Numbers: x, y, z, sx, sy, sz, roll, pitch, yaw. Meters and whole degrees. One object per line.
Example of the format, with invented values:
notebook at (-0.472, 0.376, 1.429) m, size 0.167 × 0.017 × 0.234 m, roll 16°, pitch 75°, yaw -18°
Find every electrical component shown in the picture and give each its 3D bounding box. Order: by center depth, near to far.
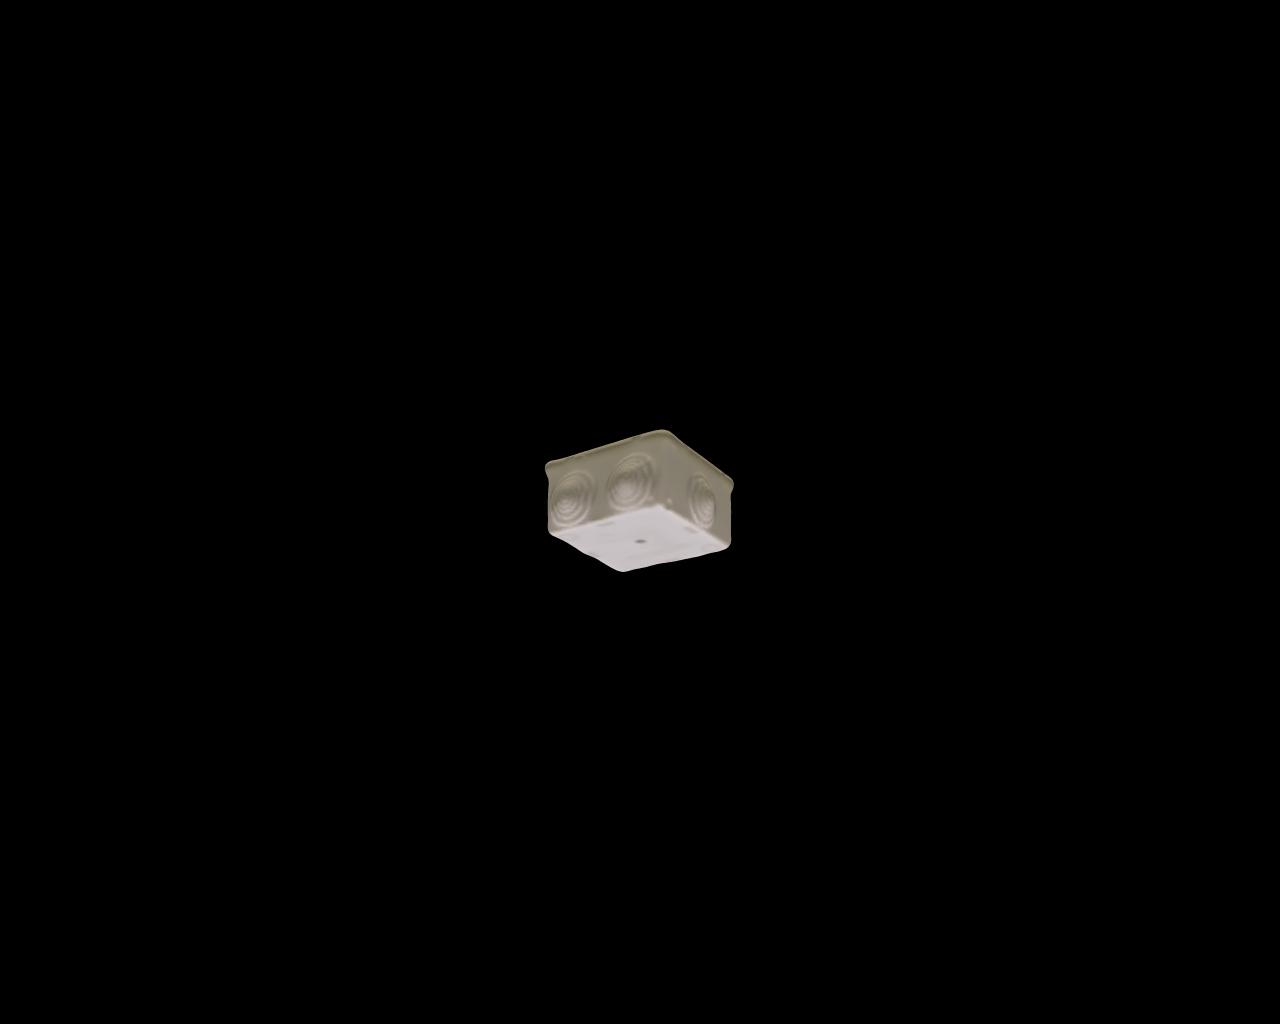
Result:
electrical component at (0.001, -0.003, 0.650) m, size 0.099 × 0.048 × 0.099 m, roll -14°, pitch -27°, yaw 29°
